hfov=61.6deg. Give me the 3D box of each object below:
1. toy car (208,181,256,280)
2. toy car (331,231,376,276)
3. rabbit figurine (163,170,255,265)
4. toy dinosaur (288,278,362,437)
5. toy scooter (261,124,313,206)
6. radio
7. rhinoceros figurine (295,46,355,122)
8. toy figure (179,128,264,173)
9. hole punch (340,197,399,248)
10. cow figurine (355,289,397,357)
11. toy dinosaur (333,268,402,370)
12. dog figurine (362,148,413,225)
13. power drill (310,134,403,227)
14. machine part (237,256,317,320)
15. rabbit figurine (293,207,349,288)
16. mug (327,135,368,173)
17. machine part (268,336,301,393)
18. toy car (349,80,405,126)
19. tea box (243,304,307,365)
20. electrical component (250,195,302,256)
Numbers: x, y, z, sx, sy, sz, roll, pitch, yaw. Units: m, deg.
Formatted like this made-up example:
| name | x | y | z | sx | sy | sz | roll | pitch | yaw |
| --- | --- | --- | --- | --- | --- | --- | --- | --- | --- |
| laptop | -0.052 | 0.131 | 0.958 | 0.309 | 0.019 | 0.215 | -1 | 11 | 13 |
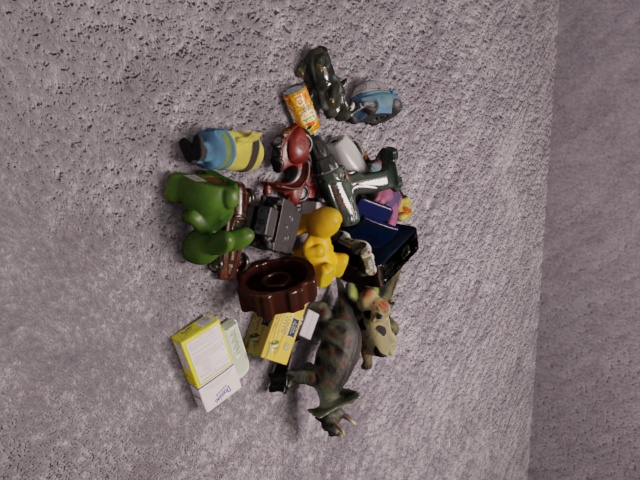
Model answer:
| name | x | y | z | sx | sy | sz | roll | pitch | yaw |
| --- | --- | --- | --- | --- | --- | --- | --- | --- | --- |
| toy car | -0.175 | -0.018 | 1.086 | 0.089 | 0.053 | 0.202 | 1 | 95 | -56 |
| toy car | 0.078 | 0.029 | 1.307 | 0.056 | 0.202 | 0.073 | -24 | 113 | -19 |
| rabbit figurine | -0.199 | -0.029 | 0.993 | 0.121 | 0.159 | 0.170 | -23 | 130 | -59 |
| toy dinosaur | 0.039 | 0.274 | 1.305 | 0.131 | 0.192 | 0.404 | 25 | 79 | -53 |
| toy scooter | -0.076 | -0.157 | 1.169 | 0.135 | 0.075 | 0.183 | -20 | 117 | -47 |
| radio | 0.167 | 0.035 | 1.468 | 0.229 | 0.131 | 0.073 | -41 | 129 | -40 |
| rhinoceros figurine | 0.016 | -0.355 | 1.255 | 0.190 | 0.073 | 0.112 | 60 | 41 | -37 |
| toy figure | -0.183 | -0.169 | 1.023 | 0.180 | 0.082 | 0.089 | -22 | 130 | -55 |
| hole punch | 0.128 | -0.031 | 1.376 | 0.142 | 0.092 | 0.115 | 16 | 121 | -21 |
| cow figurine | 0.142 | 0.211 | 1.352 | 0.085 | 0.127 | 0.194 | -37 | 117 | -35 |
| toy dinosaur | 0.146 | 0.190 | 1.501 | 0.471 | 0.105 | 0.198 | -53 | 131 | -38 |
| dog figurine | 0.170 | -0.146 | 1.462 | 0.191 | 0.109 | 0.219 | -29 | 116 | -45 |
| power drill | 0.088 | -0.159 | 1.269 | 0.207 | 0.086 | 0.231 | -21 | 105 | -24 |
| machine part | -0.089 | 0.095 | 1.118 | 0.179 | 0.180 | 0.056 | -34 | 127 | -44 |
| rabbit figurine | -0.003 | -0.004 | 1.225 | 0.122 | 0.163 | 0.173 | -23 | 136 | -46 |
| mug | 0.068 | -0.212 | 1.337 | 0.109 | 0.081 | 0.107 | -50 | 125 | -27 |
| machine part | -0.083 | 0.288 | 1.254 | 0.039 | 0.084 | 0.139 | 27 | 65 | -24 |
| toy car | 0.133 | -0.357 | 1.387 | 0.161 | 0.109 | 0.103 | -9 | 81 | -40 |
| tea box | -0.099 | 0.185 | 1.210 | 0.098 | 0.068 | 0.169 | 32 | 71 | -50 |
| electrical component | -0.094 | -0.030 | 1.131 | 0.134 | 0.058 | 0.114 | 17 | 81 | -67 |
